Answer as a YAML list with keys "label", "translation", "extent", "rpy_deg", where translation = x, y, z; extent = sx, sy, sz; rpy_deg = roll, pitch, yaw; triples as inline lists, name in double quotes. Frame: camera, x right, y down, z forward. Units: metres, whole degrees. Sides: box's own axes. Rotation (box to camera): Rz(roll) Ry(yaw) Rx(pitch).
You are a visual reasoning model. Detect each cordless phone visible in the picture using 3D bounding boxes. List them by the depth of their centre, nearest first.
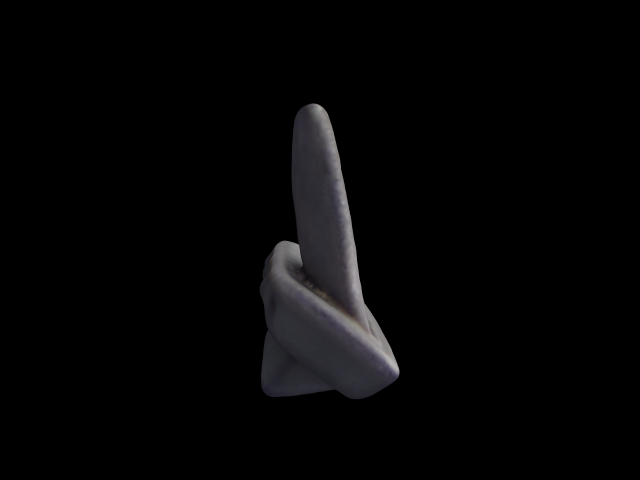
- label: "cordless phone"
  translation: [0.004, 0.001, 0.400]
  extent: [0.094, 0.185, 0.147]
  rpy_deg: [-1, 11, -7]
